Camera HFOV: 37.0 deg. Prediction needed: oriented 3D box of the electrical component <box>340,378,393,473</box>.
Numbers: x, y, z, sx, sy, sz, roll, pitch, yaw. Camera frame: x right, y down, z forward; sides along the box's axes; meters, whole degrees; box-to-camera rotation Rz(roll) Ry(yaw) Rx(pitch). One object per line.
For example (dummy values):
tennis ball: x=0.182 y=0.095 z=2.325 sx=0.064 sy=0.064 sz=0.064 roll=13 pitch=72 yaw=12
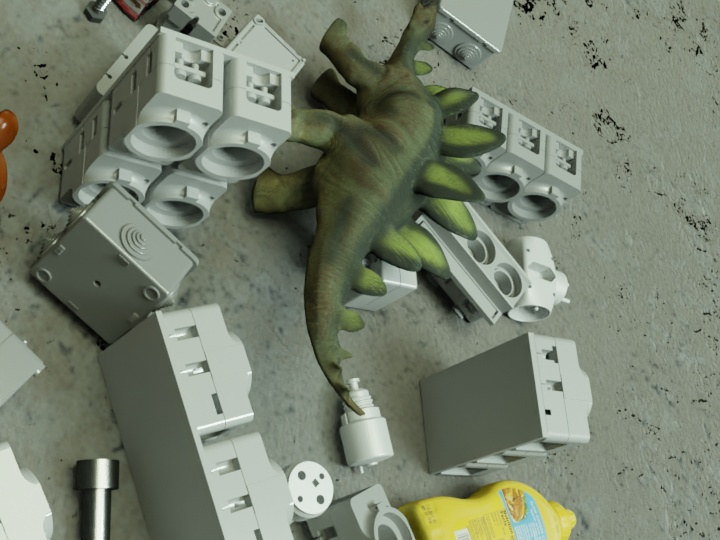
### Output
electrical component: x=0.002 y=0.131 z=0.913 sx=0.040 sy=0.040 sz=0.078 roll=-1 pitch=71 yaw=-37

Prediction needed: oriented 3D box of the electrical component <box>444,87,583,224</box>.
electrical component: x=0.142 y=-0.109 z=1.095 sx=0.150 sy=0.089 sz=0.061 roll=24 pitch=57 yaw=-26

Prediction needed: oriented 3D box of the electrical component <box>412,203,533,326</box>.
electrical component: x=0.098 y=-0.011 z=1.035 sx=0.121 sy=0.063 sz=0.078 roll=50 pitch=49 yaw=-7

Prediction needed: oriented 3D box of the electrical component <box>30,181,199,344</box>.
electrical component: x=-0.184 y=-0.002 z=0.797 sx=0.100 sy=0.100 sz=0.048 roll=44 pitch=37 yaw=-12

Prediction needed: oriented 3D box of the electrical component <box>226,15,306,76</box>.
electrical component: x=-0.100 y=-0.176 z=0.963 sx=0.062 sy=0.061 sz=0.096 roll=42 pitch=50 yaw=-14

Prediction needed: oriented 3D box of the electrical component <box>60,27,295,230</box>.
electrical component: x=-0.143 y=-0.094 z=0.810 sx=0.105 sy=0.186 sz=0.060 roll=14 pitch=62 yaw=-32

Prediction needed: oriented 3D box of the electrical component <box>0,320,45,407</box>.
electrical component: x=-0.265 y=0.072 z=0.724 sx=0.061 sy=0.062 sz=0.096 roll=47 pitch=49 yaw=-10

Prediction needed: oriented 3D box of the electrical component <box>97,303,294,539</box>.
electrical component: x=-0.118 y=0.129 z=0.780 sx=0.060 sy=0.105 sz=0.186 roll=-10 pitch=76 yaw=-39

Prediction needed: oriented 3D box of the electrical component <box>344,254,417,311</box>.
electrical component: x=0.000 y=0.000 z=0.954 sx=0.077 sy=0.066 sz=0.047 roll=11 pitch=63 yaw=-33

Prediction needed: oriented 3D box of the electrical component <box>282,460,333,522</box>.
electrical component: x=-0.053 y=0.175 z=0.841 sx=0.045 sy=0.055 sz=0.045 roll=16 pitch=61 yaw=-31

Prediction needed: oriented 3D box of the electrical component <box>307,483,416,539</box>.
electrical component: x=0.007 y=0.223 z=0.856 sx=0.050 sy=0.056 sz=0.089 roll=-13 pitch=77 yaw=-58

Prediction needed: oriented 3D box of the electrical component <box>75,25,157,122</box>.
electrical component: x=-0.188 y=-0.148 z=0.887 sx=0.050 sy=0.056 sz=0.089 roll=39 pitch=51 yaw=-16

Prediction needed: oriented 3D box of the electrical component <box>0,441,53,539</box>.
electrical component: x=-0.241 y=0.164 z=0.707 sx=0.056 sy=0.050 sz=0.089 roll=-19 pitch=82 yaw=-40

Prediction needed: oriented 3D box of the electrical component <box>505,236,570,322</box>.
electrical component: x=0.185 y=0.014 z=1.102 sx=0.079 sy=0.043 sz=0.077 roll=18 pitch=60 yaw=-30

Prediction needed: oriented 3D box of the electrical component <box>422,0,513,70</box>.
electrical component: x=0.114 y=-0.281 z=1.181 sx=0.100 sy=0.048 sz=0.099 roll=31 pitch=54 yaw=-22

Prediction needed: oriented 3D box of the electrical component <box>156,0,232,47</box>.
electrical component: x=-0.150 y=-0.216 z=0.947 sx=0.066 sy=0.055 sz=0.048 roll=37 pitch=52 yaw=-18

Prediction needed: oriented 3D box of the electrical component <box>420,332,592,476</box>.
electrical component: x=0.125 y=0.121 z=0.937 sx=0.062 sy=0.150 sz=0.089 roll=10 pitch=64 yaw=-33
